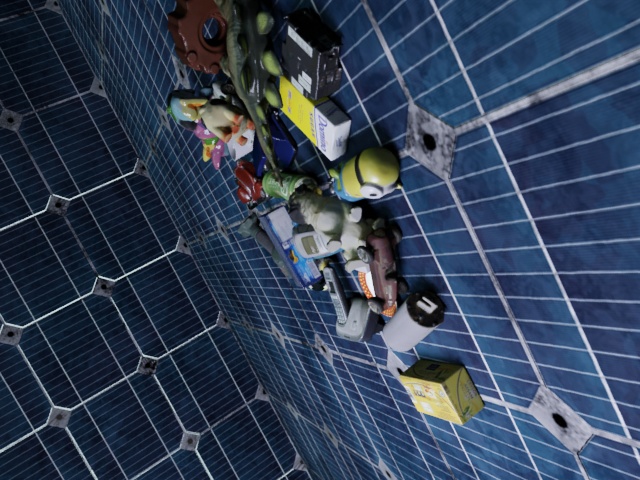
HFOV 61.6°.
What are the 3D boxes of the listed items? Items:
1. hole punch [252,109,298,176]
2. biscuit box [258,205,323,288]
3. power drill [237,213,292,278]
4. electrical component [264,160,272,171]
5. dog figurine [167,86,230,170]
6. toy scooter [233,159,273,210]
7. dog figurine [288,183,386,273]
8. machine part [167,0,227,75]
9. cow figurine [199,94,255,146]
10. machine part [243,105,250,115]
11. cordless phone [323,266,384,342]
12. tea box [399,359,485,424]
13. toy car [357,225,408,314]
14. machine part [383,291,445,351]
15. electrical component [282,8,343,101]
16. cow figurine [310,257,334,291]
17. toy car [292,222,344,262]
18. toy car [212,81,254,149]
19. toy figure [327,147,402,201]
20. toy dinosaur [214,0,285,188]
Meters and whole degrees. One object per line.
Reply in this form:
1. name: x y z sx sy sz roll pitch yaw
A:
1. hole punch: -0.123 -0.221 1.257 0.116 0.092 0.142 61 162 10
2. biscuit box: -0.070 0.018 1.288 0.202 0.059 0.063 62 162 -9
3. power drill: -0.131 0.027 1.506 0.207 0.086 0.232 47 175 12
4. electrical component: -0.137 -0.213 1.381 0.063 0.021 0.093 40 151 43
5. dog figurine: -0.327 -0.304 1.494 0.109 0.191 0.219 31 129 41
6. toy scooter: -0.196 -0.158 1.489 0.135 0.075 0.184 50 158 -11
7. dog figurine: 0.036 -0.032 1.094 0.172 0.121 0.191 47 175 -39
8. machine part: -0.223 -0.434 1.105 0.056 0.179 0.179 37 148 40
9. cow figurine: -0.210 -0.272 1.204 0.127 0.085 0.195 37 -167 4
10. machine part: -0.156 -0.335 1.219 0.039 0.084 0.139 22 164 0
11. cordless phone: 0.072 0.145 1.290 0.147 0.089 0.184 -3 110 67
12. tea box: 0.249 0.311 1.118 0.098 0.068 0.170 62 157 -5
13. toy car: 0.128 0.063 1.047 0.053 0.089 0.201 27 142 43
14. machine part: 0.184 0.164 1.069 0.079 0.079 0.243 54 156 16
15. electrical component: -0.015 -0.314 0.941 0.115 0.058 0.134 53 158 23
16. cow figurine: -0.007 0.077 1.393 0.098 0.068 0.167 48 159 15
17. toy car: -0.002 -0.004 1.183 0.162 0.103 0.109 -9 111 36
18. toy car: -0.212 -0.318 1.370 0.202 0.056 0.073 55 158 14
19. toy figure: 0.072 -0.116 0.964 0.089 0.082 0.180 65 160 -14
20. toy dinosaur: -0.131 -0.334 1.036 0.199 0.105 0.470 -120 14 -56
